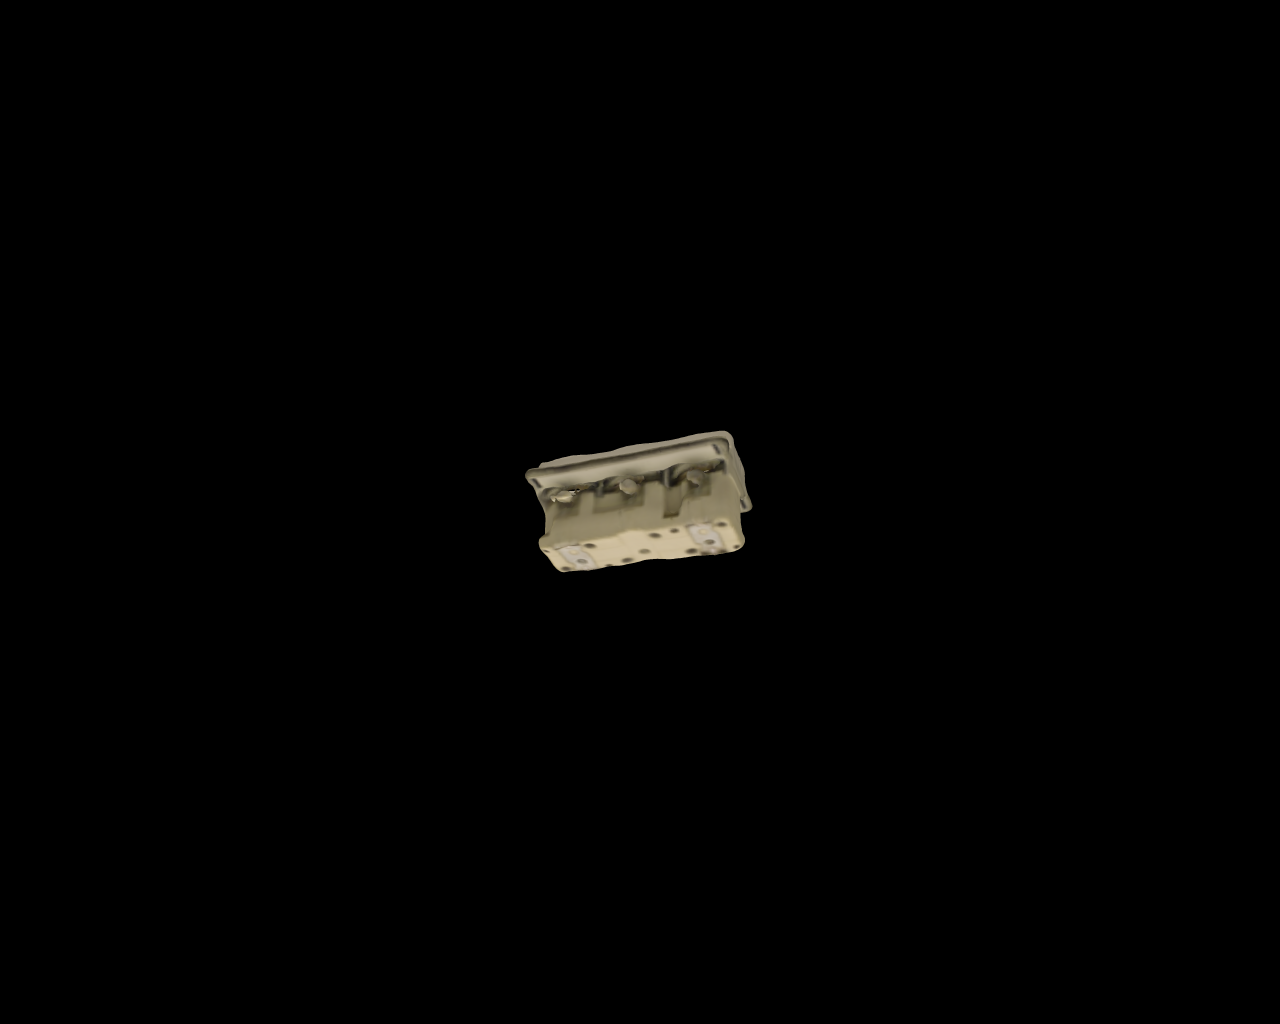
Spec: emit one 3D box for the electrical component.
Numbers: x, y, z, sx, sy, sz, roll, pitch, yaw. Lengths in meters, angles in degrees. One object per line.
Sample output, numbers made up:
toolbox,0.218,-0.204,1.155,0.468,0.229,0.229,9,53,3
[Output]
electrical component,0.001,-0.003,0.650,0.121,0.063,0.078,-8,-32,14
